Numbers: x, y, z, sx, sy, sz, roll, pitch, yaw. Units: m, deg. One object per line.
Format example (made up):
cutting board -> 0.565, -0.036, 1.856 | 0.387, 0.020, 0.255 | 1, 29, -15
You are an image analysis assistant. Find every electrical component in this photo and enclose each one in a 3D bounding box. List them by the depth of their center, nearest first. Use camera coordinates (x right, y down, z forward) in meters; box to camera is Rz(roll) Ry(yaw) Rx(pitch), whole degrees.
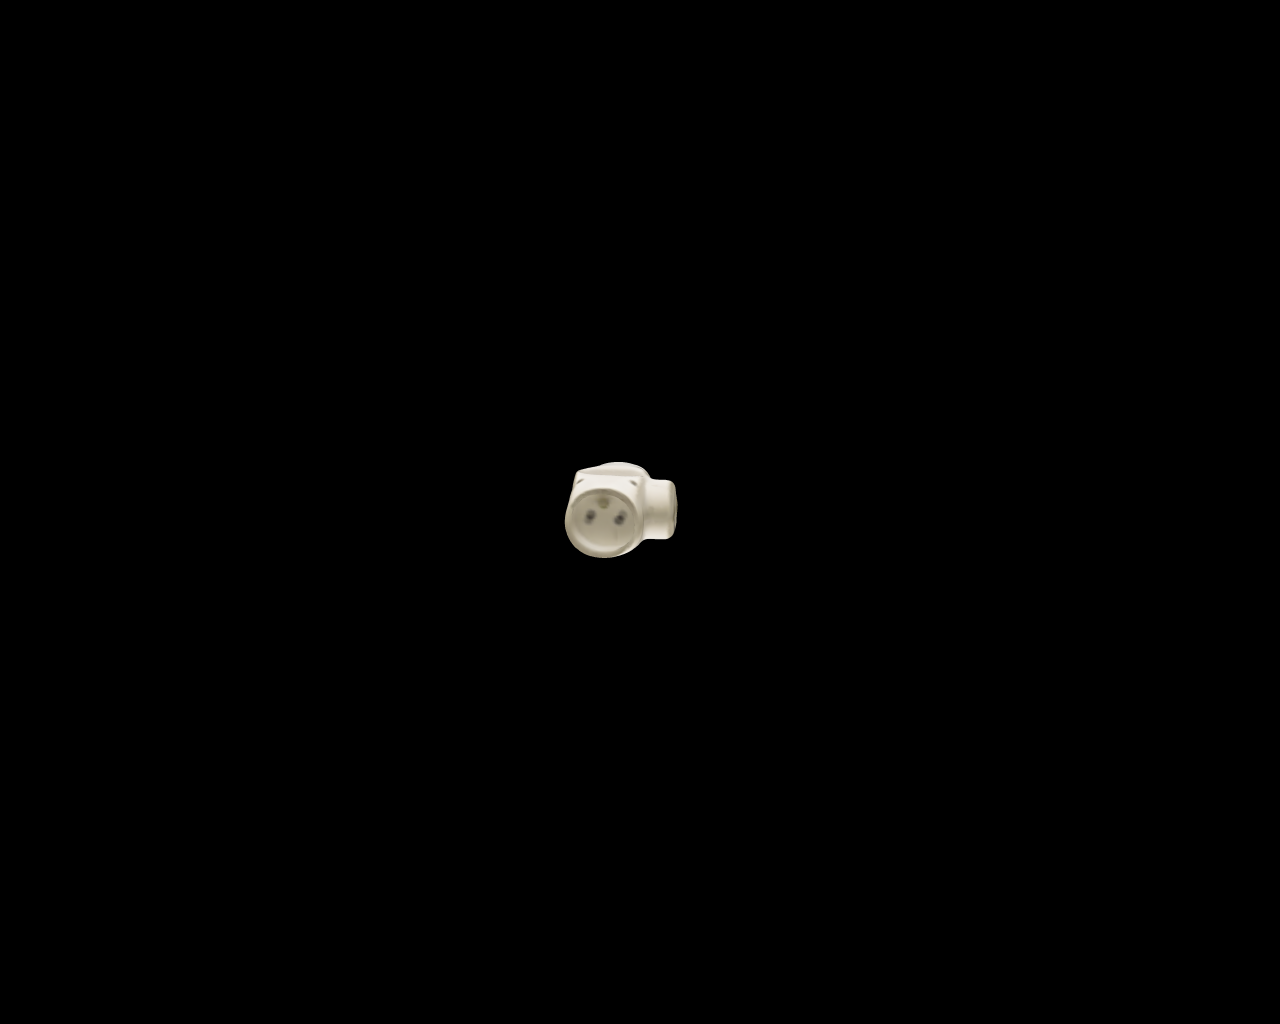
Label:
electrical component -> 0.001, -0.003, 0.650 | 0.079, 0.043, 0.077 | 2, 14, 7
